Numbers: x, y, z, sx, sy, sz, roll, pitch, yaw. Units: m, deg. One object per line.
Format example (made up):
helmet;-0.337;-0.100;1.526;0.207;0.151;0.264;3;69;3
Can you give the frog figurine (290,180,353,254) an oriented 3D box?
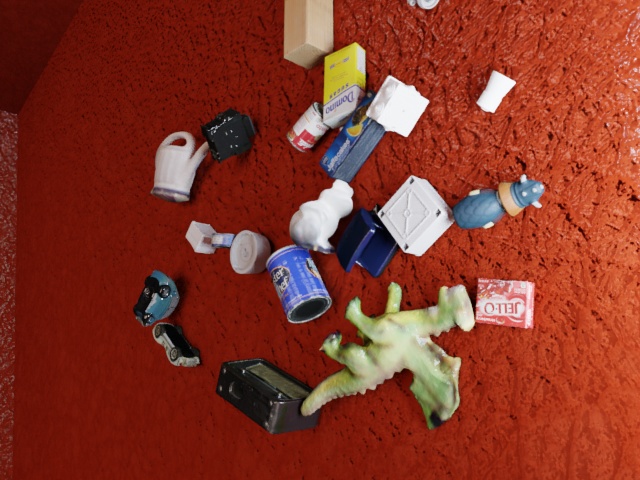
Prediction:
frog figurine;0.003;-0.055;1.095;0.123;0.160;0.137;10;-3;32

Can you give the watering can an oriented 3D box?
watering can;-0.418;-0.223;1.570;0.103;0.225;0.348;12;-3;-44

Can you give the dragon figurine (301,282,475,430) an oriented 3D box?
dragon figurine;0.133;0.233;0.926;0.246;0.405;0.122;39;19;34
